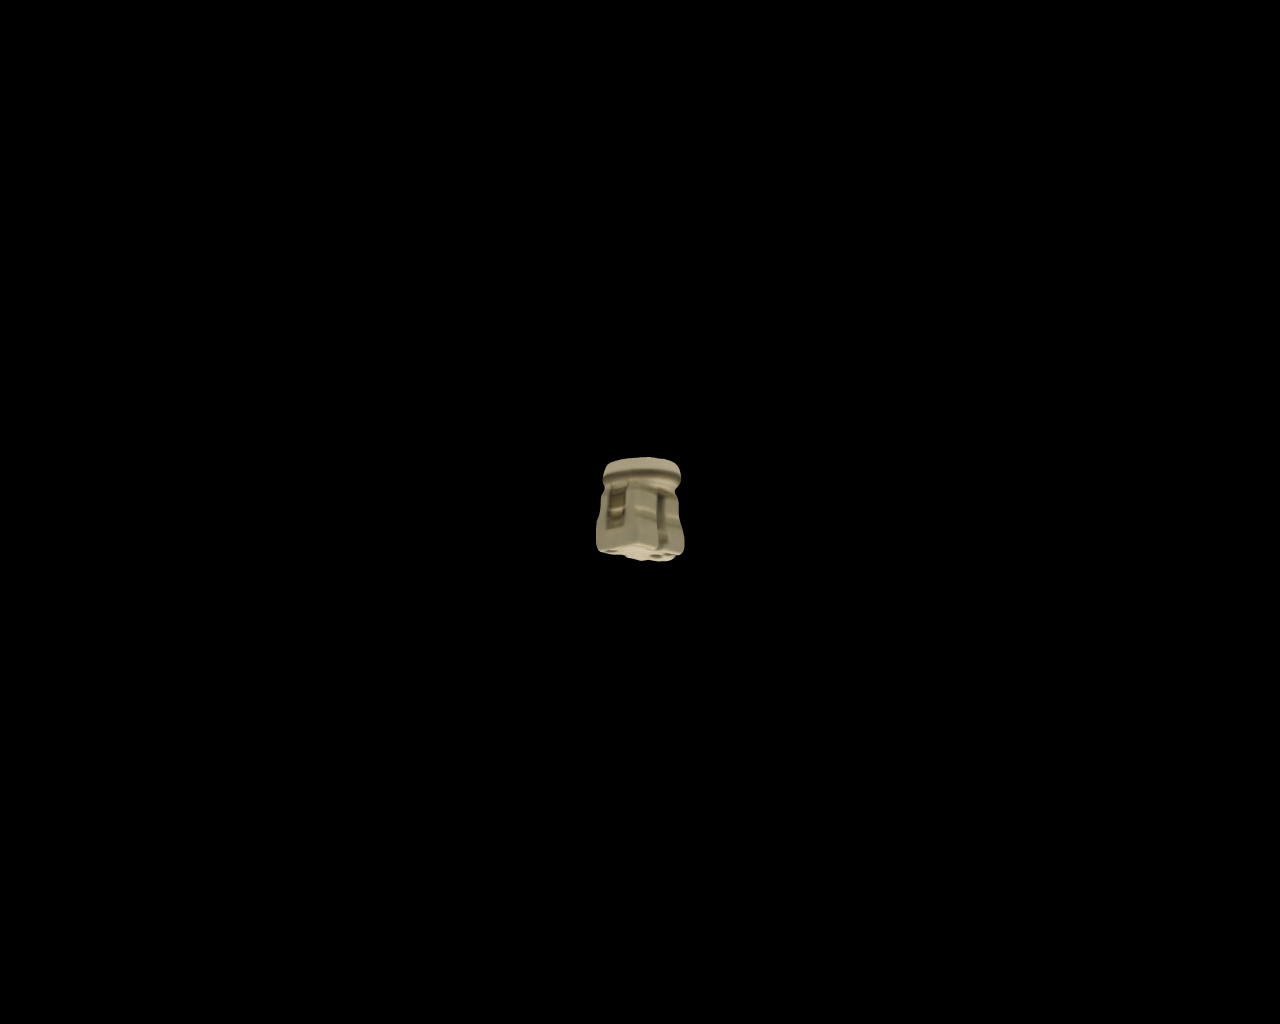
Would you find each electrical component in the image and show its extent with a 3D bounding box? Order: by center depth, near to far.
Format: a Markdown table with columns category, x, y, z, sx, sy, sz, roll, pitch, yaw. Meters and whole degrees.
| category | x | y | z | sx | sy | sz | roll | pitch | yaw |
| --- | --- | --- | --- | --- | --- | --- | --- | --- | --- |
| electrical component | 0.001 | -0.003 | 0.650 | 0.048 | 0.055 | 0.066 | -11 | -17 | 38 |
